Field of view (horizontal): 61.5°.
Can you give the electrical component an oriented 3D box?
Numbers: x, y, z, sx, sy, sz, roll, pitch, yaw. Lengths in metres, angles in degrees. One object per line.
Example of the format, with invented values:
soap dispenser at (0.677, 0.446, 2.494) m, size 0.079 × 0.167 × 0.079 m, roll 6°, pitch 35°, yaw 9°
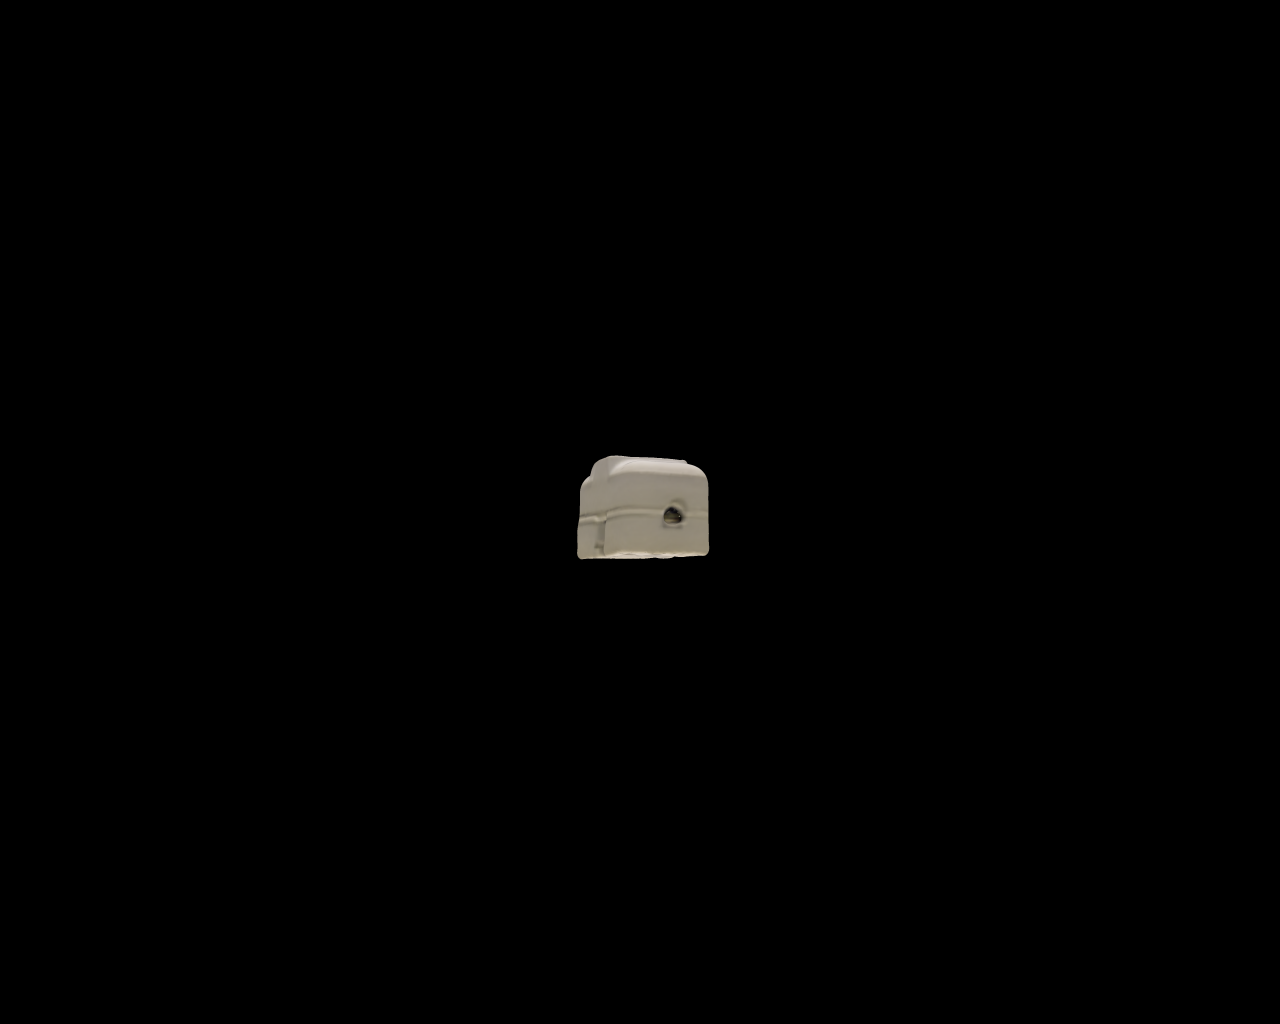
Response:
electrical component at (0.001, -0.003, 0.650) m, size 0.054 × 0.059 × 0.095 m, roll 2°, pitch -5°, yaw -24°
